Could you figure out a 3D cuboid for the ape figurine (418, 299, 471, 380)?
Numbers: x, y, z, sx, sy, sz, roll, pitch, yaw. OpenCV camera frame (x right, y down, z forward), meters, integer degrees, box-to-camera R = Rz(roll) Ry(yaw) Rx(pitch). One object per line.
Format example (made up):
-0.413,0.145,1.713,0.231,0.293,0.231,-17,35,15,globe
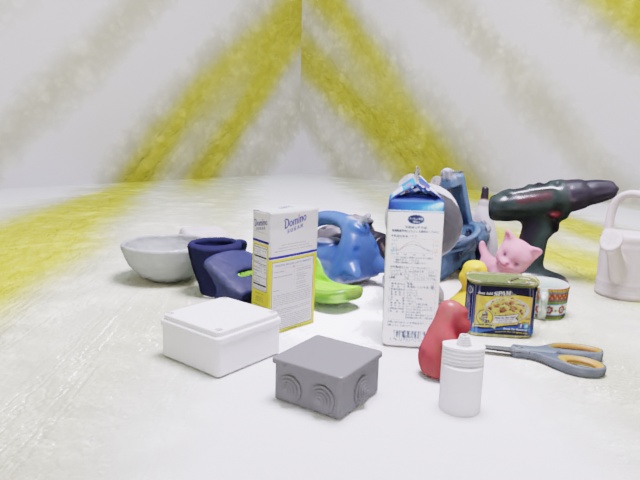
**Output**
0.155,0.116,0.678,0.076,0.092,0.078,2,11,2,ape figurine

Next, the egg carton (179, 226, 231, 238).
-0.246,0.012,1.224,0.107,0.069,0.150,-3,12,-23,egg carton

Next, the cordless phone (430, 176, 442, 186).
0.276,-0.054,1.338,0.094,0.185,0.147,-2,11,-16,cordless phone

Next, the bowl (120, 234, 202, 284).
-0.283,0.038,1.066,0.167,0.075,0.167,2,11,0,bowl

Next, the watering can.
0.560,0.008,1.035,0.100,0.194,0.173,7,12,26,watering can

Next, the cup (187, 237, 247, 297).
-0.171,0.046,0.988,0.091,0.095,0.118,10,14,37,cup

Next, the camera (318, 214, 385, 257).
0.084,0.001,1.250,0.144,0.101,0.136,-6,13,-33,camera

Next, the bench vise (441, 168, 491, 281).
0.274,-0.038,1.164,0.121,0.220,0.208,7,12,27,bench vise

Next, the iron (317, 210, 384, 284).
0.010,0.004,1.112,0.119,0.141,0.257,-9,15,-43,iron

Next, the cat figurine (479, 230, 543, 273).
0.340,0.036,1.057,0.067,0.118,0.127,-5,13,-32,cat figurine

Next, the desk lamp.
0.160,0.000,0.964,0.118,0.213,0.203,2,11,0,desk lamp

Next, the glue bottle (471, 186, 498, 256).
0.358,-0.032,1.270,0.037,0.173,0.077,-8,15,-42,glue bottle

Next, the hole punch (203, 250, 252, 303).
-0.116,0.067,0.895,0.100,0.091,0.109,10,14,37,hole punch

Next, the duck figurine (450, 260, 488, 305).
0.246,0.076,0.916,0.077,0.086,0.104,3,11,5,duck figurine

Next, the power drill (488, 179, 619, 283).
0.439,-0.016,1.103,0.229,0.208,0.076,4,11,13,power drill
